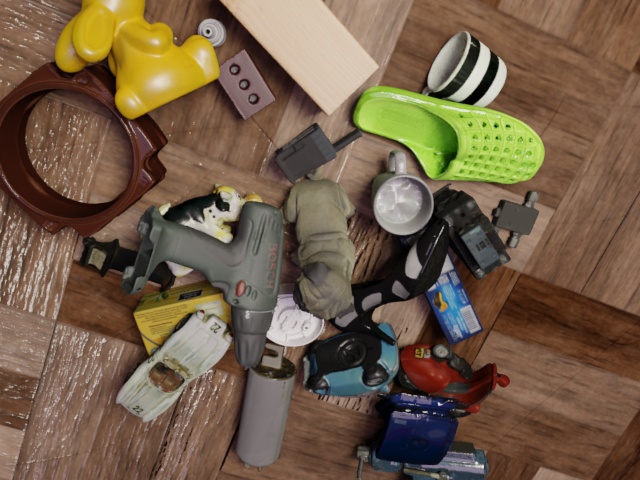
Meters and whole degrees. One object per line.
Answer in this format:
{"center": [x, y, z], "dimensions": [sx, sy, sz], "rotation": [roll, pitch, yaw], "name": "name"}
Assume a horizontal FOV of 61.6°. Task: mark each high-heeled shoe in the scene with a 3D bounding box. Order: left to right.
{"center": [0.085, 0.045, 0.777], "dimensions": [0.145, 0.086, 0.248], "rotation": [35, 121, 24], "name": "high-heeled shoe"}

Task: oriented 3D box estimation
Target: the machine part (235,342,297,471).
{"center": [-0.089, 0.277, 0.877], "dimensions": [0.079, 0.079, 0.243], "rotation": [10, 107, -7], "name": "machine part"}

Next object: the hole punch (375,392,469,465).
{"center": [0.146, 0.290, 0.831], "dimensions": [0.142, 0.092, 0.115], "rotation": [10, 148, -4], "name": "hole punch"}

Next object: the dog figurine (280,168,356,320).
{"center": [0.002, -0.001, 0.729], "dimensions": [0.121, 0.191, 0.172], "rotation": [-18, 107, 2], "name": "dog figurine"}

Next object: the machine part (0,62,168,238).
{"center": [-0.327, -0.119, 0.723], "dimensions": [0.201, 0.087, 0.201], "rotation": [-36, 106, 9], "name": "machine part"}

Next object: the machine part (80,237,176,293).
{"center": [-0.281, 0.036, 0.793], "dimensions": [0.139, 0.039, 0.084], "rotation": [20, 139, -16], "name": "machine part"}

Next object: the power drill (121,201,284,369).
{"center": [-0.144, 0.052, 0.704], "dimensions": [0.207, 0.086, 0.232], "rotation": [14, 91, -25], "name": "power drill"}

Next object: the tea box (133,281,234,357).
{"center": [-0.183, 0.120, 0.822], "dimensions": [0.170, 0.068, 0.098], "rotation": [-11, 109, 1], "name": "tea box"}

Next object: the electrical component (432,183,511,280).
{"center": [0.210, -0.012, 0.768], "dimensions": [0.058, 0.134, 0.114], "rotation": [-36, 105, 8], "name": "electrical component"}

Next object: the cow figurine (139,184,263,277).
{"center": [-0.167, -0.032, 0.765], "dimensions": [0.167, 0.068, 0.098], "rotation": [-39, 111, -8], "name": "cow figurine"}

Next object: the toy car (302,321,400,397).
{"center": [0.058, 0.205, 0.852], "dimensions": [0.162, 0.109, 0.102], "rotation": [-22, 130, 13], "name": "toy car"}

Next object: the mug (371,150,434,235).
{"center": [0.105, -0.072, 0.755], "dimensions": [0.081, 0.107, 0.109], "rotation": [-11, 106, -1], "name": "mug"}

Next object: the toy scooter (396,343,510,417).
{"center": [0.218, 0.219, 0.861], "dimensions": [0.183, 0.075, 0.135], "rotation": [39, 134, -20], "name": "toy scooter"}

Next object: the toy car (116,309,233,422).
{"center": [-0.210, 0.181, 0.776], "dimensions": [0.201, 0.056, 0.073], "rotation": [-44, 107, 12], "name": "toy car"}

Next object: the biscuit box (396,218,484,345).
{"center": [0.184, 0.063, 0.829], "dimensions": [0.059, 0.063, 0.202], "rotation": [-26, 109, 5], "name": "biscuit box"}

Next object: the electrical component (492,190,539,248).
{"center": [0.297, -0.035, 0.824], "dimensions": [0.063, 0.021, 0.094], "rotation": [16, 107, -8], "name": "electrical component"}

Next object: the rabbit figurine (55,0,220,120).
{"center": [-0.233, -0.239, 0.646], "dimensions": [0.162, 0.122, 0.173], "rotation": [-34, 115, -35], "name": "rabbit figurine"}

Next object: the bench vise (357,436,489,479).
{"center": [0.171, 0.427, 0.926], "dimensions": [0.224, 0.129, 0.240], "rotation": [-1, 105, 0], "name": "bench vise"}

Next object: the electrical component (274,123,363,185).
{"center": [-0.003, -0.131, 0.745], "dimensions": [0.119, 0.075, 0.047], "rotation": [-32, 109, 11], "name": "electrical component"}
